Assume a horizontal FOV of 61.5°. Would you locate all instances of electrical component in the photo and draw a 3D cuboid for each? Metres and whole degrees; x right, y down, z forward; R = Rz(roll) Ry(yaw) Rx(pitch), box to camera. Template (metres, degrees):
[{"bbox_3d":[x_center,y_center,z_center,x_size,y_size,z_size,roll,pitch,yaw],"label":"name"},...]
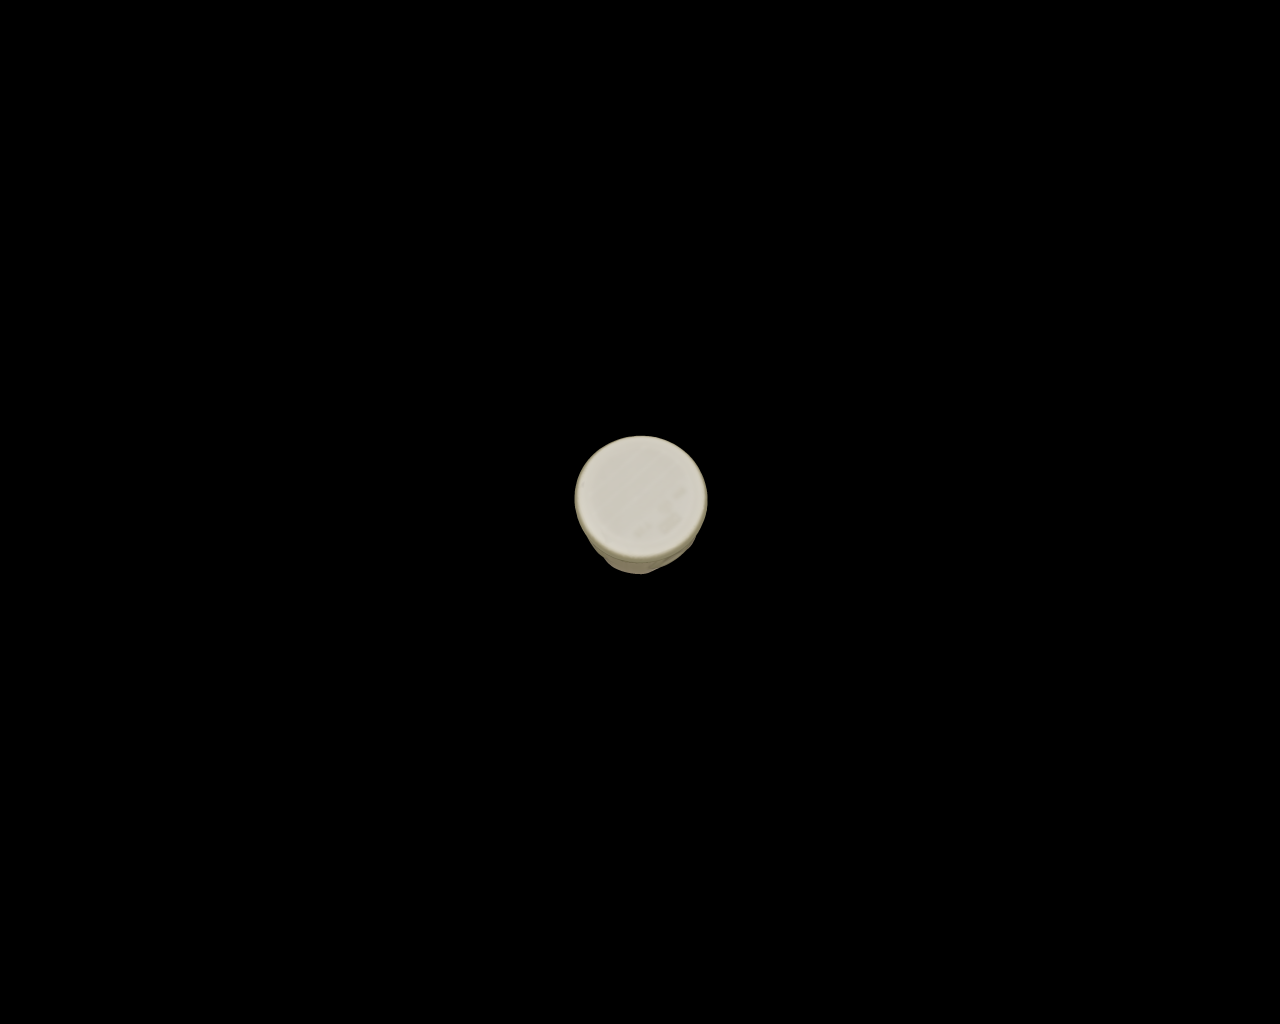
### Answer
[{"bbox_3d":[0.001,-0.003,0.650,0.080,0.080,0.051,0,-18,0],"label":"electrical component"}]
